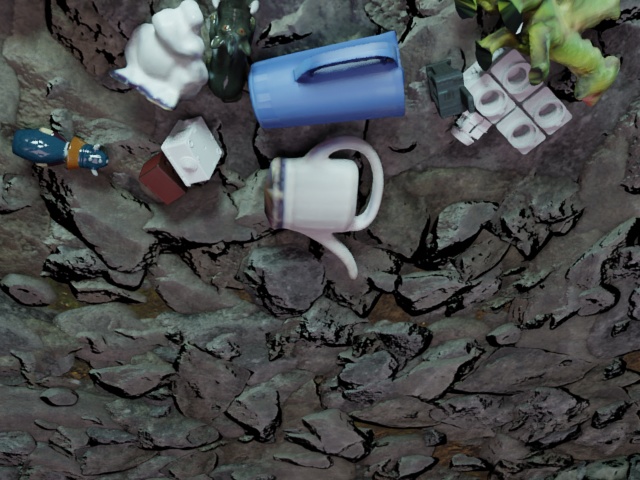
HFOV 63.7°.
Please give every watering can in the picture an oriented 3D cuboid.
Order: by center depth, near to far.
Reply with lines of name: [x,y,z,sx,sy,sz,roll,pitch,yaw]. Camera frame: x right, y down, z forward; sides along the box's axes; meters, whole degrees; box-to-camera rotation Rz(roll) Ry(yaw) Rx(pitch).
watering can: [0.003,-0.050,1.002,0.224,0.339,0.106,2,38,-5]

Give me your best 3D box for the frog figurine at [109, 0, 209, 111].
frog figurine: [-0.225,-0.292,0.785,0.138,0.157,0.123,40,19,18]

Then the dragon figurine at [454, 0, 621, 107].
dragon figurine: [0.342,-0.380,0.770,0.244,0.405,0.123,-29,17,-11]
